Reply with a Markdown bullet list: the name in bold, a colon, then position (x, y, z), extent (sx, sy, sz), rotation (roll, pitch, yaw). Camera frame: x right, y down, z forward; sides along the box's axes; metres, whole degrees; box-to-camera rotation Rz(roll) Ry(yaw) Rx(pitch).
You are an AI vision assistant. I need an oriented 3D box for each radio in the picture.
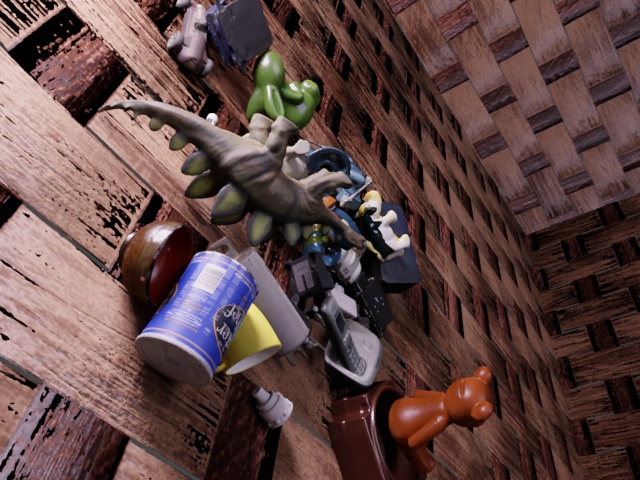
- **radio**: position (0.159, 0.015, 1.320), extent (0.131, 0.073, 0.229), rotation (7, 61, -35)

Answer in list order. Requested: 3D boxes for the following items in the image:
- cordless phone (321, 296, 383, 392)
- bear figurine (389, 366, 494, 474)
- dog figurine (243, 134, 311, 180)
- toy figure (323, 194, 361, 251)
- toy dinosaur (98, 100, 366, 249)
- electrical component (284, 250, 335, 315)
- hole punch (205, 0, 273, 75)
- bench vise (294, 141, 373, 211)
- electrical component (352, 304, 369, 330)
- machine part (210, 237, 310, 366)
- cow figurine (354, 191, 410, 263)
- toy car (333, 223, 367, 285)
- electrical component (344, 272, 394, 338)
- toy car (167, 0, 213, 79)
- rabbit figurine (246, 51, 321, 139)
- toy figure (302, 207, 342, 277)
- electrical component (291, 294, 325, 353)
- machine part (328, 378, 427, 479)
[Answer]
- **cordless phone**: position (0.045, 0.168, 0.982), extent (0.146, 0.089, 0.184), rotation (-55, 131, -58)
- **bear figurine**: position (0.223, 0.305, 0.927), extent (0.131, 0.196, 0.120), rotation (53, 27, -25)
- **dog figurine**: position (-0.102, -0.144, 1.046), extent (0.172, 0.121, 0.190), rotation (21, 0, -7)
- **toy figure**: position (0.019, -0.051, 1.032), extent (0.154, 0.064, 0.058), rotation (51, 49, -6)
- **toy dinosaur**: position (-0.109, -0.106, 0.868), extent (0.471, 0.105, 0.198), rotation (37, 79, -20)
- **electrical component**: position (-0.016, 0.085, 1.005), extent (0.047, 0.075, 0.119), rotation (11, 62, -56)
- **hole punch**: position (-0.171, -0.407, 1.050), extent (0.116, 0.092, 0.142), rotation (-48, 134, -35)
- **bench vise**: position (0.041, -0.129, 1.190), extent (0.223, 0.129, 0.241), rotation (33, 18, -34)
- **electrical component**: position (0.080, 0.178, 1.096), extent (0.021, 0.063, 0.094), rotation (3, 83, -22)
- **machine part**: position (-0.091, 0.099, 0.855), extent (0.243, 0.079, 0.079), rotation (58, 29, -13)
- **cow figurine**: position (0.128, -0.031, 1.235), extent (0.098, 0.068, 0.167), rotation (-20, 73, -28)
- **toy car**: position (0.063, 0.026, 1.191), extent (0.073, 0.056, 0.202), rotation (56, 23, -17)
- **electrical component**: position (0.102, 0.141, 1.179), extent (0.134, 0.058, 0.115), rotation (62, 26, -7)
- **toy car**: position (-0.237, -0.396, 1.028), extent (0.089, 0.053, 0.202), rotation (36, 40, -39)
- **rabbit figurine**: position (-0.098, -0.306, 1.132), extent (0.170, 0.121, 0.159), rotation (57, 47, -46)
- **toy figure**: position (0.000, -0.005, 1.095), extent (0.089, 0.082, 0.180), rotation (40, 39, -40)
- **electrical component**: position (-0.032, 0.150, 0.952), extent (0.078, 0.045, 0.102), rotation (58, 29, -17)
- **machine part**: position (0.113, 0.368, 0.986), extent (0.201, 0.087, 0.201), rotation (1, 69, -60)
